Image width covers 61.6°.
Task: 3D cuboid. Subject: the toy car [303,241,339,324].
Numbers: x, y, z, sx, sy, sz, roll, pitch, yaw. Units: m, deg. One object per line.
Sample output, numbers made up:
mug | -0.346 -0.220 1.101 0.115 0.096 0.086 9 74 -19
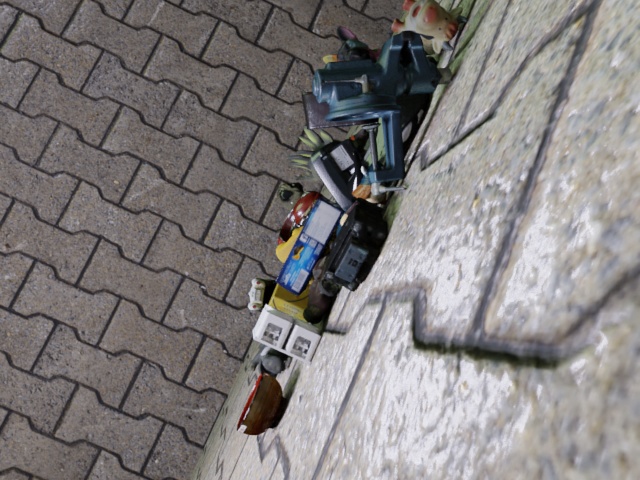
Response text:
toy car | 0.009 0.075 1.042 0.202 0.053 0.089 -74 7 -55

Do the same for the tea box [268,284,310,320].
tea box | -0.053 0.114 1.229 0.170 0.098 0.068 -74 9 -53

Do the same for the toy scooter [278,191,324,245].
toy scooter | -0.051 -0.031 1.316 0.184 0.075 0.135 -50 15 28

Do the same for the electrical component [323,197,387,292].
electrical component | 0.055 0.009 0.832 0.134 0.058 0.114 -75 9 -67

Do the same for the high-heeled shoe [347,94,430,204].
high-heeled shoe | 0.135 -0.165 0.980 0.249 0.086 0.145 -45 -39 -18

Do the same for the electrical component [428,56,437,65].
electrical component | 0.203 -0.338 1.072 0.063 0.021 0.094 -53 27 -5

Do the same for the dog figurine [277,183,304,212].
dog figurine | -0.035 -0.071 1.423 0.172 0.190 0.121 -92 27 -76

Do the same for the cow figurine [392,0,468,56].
cow figurine | 0.206 -0.397 1.013 0.085 0.127 0.195 -64 -9 11

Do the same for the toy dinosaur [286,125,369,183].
toy dinosaur | 0.026 -0.179 1.263 0.105 0.198 0.471 -63 6 -14

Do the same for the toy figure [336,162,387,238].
toy figure | 0.077 -0.057 0.912 0.064 0.058 0.154 -21 -43 -63

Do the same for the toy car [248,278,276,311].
toy car | -0.135 0.129 1.287 0.201 0.056 0.073 39 -121 -83

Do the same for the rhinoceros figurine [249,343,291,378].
rhinoceros figurine | -0.102 0.260 1.227 0.112 0.073 0.190 -54 5 7

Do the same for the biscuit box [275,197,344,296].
biscuit box | -0.018 0.013 1.106 0.202 0.059 0.063 -62 -7 13

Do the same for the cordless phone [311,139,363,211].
cordless phone | 0.048 -0.123 1.099 0.089 0.146 0.184 -35 -1 -1

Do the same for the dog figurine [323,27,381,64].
dog figurine | 0.121 -0.394 1.218 0.108 0.219 0.192 -59 8 26

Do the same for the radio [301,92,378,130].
radio | 0.072 -0.266 1.065 0.229 0.131 0.073 -32 -62 -59

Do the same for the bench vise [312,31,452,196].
bench vise | 0.103 -0.193 0.844 0.129 0.224 0.240 -168 71 -69

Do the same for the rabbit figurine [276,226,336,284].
rabbit figurine | -0.003 -0.004 1.228 0.162 0.122 0.173 -61 -13 19
